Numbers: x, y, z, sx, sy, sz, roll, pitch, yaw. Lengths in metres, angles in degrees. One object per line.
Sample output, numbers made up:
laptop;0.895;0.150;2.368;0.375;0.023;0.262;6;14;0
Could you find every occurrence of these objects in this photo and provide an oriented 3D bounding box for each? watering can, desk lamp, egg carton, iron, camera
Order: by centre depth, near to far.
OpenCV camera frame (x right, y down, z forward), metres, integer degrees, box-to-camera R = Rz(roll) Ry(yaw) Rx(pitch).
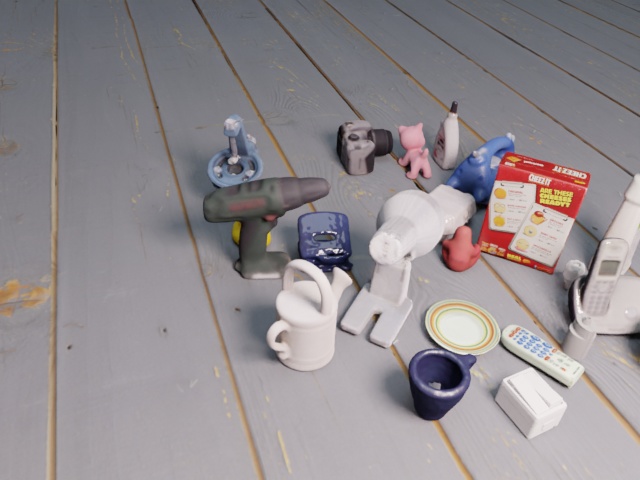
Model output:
watering can;-0.019;0.106;0.922;0.100;0.194;0.173;15;40;14
desk lamp;0.130;0.040;1.001;0.117;0.214;0.203;19;41;18
egg carton;0.273;-0.061;1.255;0.107;0.069;0.151;27;44;27
iron;0.413;-0.189;1.370;0.118;0.141;0.259;31;46;30
camera;0.119;-0.245;1.449;0.137;0.101;0.143;-6;39;-12

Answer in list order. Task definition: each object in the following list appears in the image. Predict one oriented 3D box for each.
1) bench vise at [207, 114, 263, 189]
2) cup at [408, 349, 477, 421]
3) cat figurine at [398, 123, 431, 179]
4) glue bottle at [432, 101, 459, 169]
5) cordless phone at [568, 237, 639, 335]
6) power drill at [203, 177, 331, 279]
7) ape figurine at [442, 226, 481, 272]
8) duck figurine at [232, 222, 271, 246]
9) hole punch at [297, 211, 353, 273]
bench vise;-0.190;-0.193;1.262;0.121;0.220;0.207;-4;39;-9
cup;0.185;0.222;0.872;0.118;0.095;0.091;-19;44;-26
cat figurine;0.238;-0.232;1.428;0.067;0.118;0.127;-8;40;-14
glue bottle;0.322;-0.268;1.436;0.037;0.173;0.078;-11;41;-17
cordless phone;0.528;0.078;1.009;0.147;0.185;0.094;0;39;-5
power drill;-0.098;-0.027;1.071;0.229;0.208;0.075;-1;39;-6
ape figurine;0.283;0.011;1.148;0.077;0.092;0.076;21;42;21
duck figurine;-0.142;-0.036;1.177;0.078;0.086;0.104;-19;44;-26
hole punch;0.010;0.004;1.135;0.109;0.091;0.101;-3;39;-8
